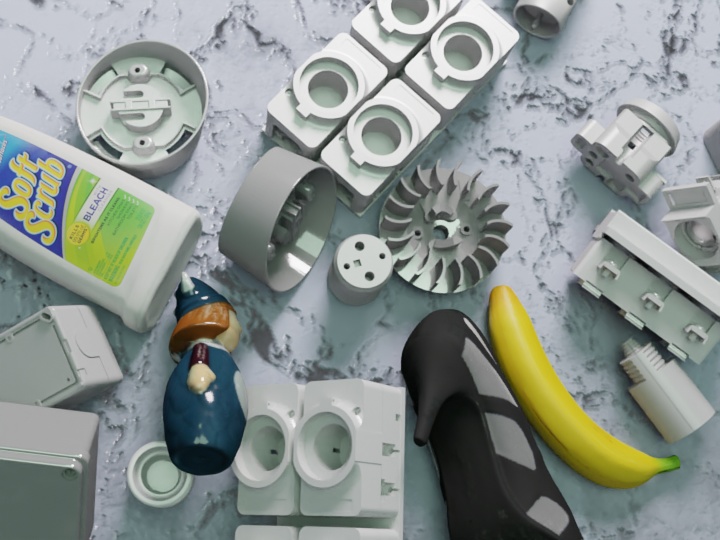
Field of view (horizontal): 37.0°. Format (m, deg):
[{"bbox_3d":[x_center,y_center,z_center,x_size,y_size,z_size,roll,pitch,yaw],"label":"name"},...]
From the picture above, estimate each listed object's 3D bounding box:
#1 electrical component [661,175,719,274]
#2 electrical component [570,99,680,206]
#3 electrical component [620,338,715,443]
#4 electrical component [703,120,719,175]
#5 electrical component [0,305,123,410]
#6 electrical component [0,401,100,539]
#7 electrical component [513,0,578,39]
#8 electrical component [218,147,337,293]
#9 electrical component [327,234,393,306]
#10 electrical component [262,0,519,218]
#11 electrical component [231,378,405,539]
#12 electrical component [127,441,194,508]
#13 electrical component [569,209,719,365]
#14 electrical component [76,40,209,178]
[{"bbox_3d":[0.279,-0.039,0.852,0.064,0.042,0.081,-42,112,-31],"label":"electrical component"},{"bbox_3d":[0.218,-0.099,0.863,0.078,0.058,0.057,43,78,4],"label":"electrical component"},{"bbox_3d":[0.229,0.087,0.826,0.043,0.043,0.081,-34,83,-14],"label":"electrical component"},{"bbox_3d":[0.343,-0.085,0.875,0.078,0.057,0.113,-20,80,-11],"label":"electrical component"},{"bbox_3d":[-0.225,0.072,0.758,0.096,0.061,0.061,-28,81,16],"label":"electrical component"},{"bbox_3d":[-0.234,0.146,0.719,0.109,0.056,0.108,8,120,-5],"label":"electrical component"},{"bbox_3d":[0.147,-0.245,0.896,0.079,0.044,0.077,28,74,1],"label":"electrical component"},{"bbox_3d":[-0.059,-0.039,0.795,0.064,0.099,0.099,29,75,7],"label":"electrical component"},{"bbox_3d":[0.000,0.000,0.812,0.045,0.055,0.045,2,76,-7],"label":"electrical component"},{"bbox_3d":[0.025,-0.148,0.848,0.105,0.060,0.186,42,75,4],"label":"electrical component"},{"bbox_3d":[-0.031,0.172,0.735,0.105,0.060,0.186,-8,73,33],"label":"electrical component"},{"bbox_3d":[-0.140,0.145,0.759,0.045,0.055,0.045,2,76,-7],"label":"electrical component"},{"bbox_3d":[0.228,0.014,0.832,0.121,0.079,0.063,37,97,3],"label":"electrical component"},{"bbox_3d":[-0.164,-0.120,0.815,0.099,0.064,0.099,2,76,-7],"label":"electrical component"}]
